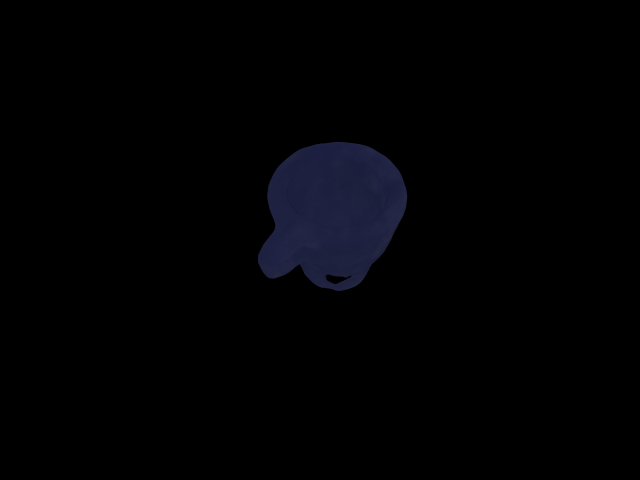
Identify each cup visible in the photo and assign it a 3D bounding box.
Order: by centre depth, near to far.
[{"bbox_3d":[0.004,0.001,0.400,0.091,0.095,0.118,32,58,23],"label":"cup"}]
